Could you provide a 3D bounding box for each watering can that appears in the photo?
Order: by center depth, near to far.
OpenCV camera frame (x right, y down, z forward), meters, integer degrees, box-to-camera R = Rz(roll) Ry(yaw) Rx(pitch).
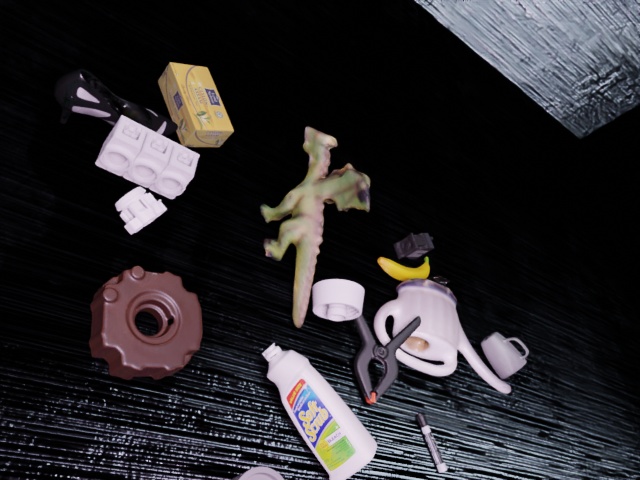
[{"bbox_3d":[0.284,0.218,1.199,0.347,0.102,0.230,22,48,-10],"label":"watering can"}]

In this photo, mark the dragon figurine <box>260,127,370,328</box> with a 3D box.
[{"bbox_3d":[0.003,-0.053,1.048,0.121,0.239,0.419,17,50,-42],"label":"dragon figurine"}]
